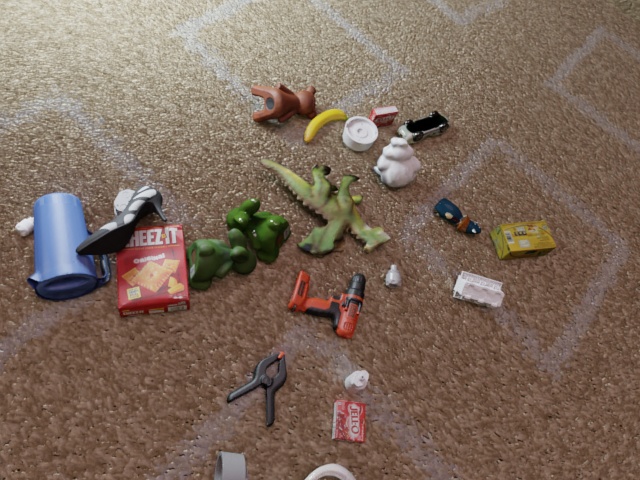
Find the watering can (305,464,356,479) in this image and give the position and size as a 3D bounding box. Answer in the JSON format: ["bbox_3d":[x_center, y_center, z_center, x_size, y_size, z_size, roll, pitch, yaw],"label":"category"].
[{"bbox_3d":[0.023,0.652,1.046,0.224,0.102,0.355,22,58,-3],"label":"watering can"}]

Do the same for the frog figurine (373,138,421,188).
[{"bbox_3d":[0.244,-0.235,1.566,0.137,0.156,0.125,9,63,-10],"label":"frog figurine"}]

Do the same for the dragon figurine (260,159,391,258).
[{"bbox_3d":[0.004,-0.073,1.453,0.410,0.120,0.247,15,67,-5],"label":"dragon figurine"}]
